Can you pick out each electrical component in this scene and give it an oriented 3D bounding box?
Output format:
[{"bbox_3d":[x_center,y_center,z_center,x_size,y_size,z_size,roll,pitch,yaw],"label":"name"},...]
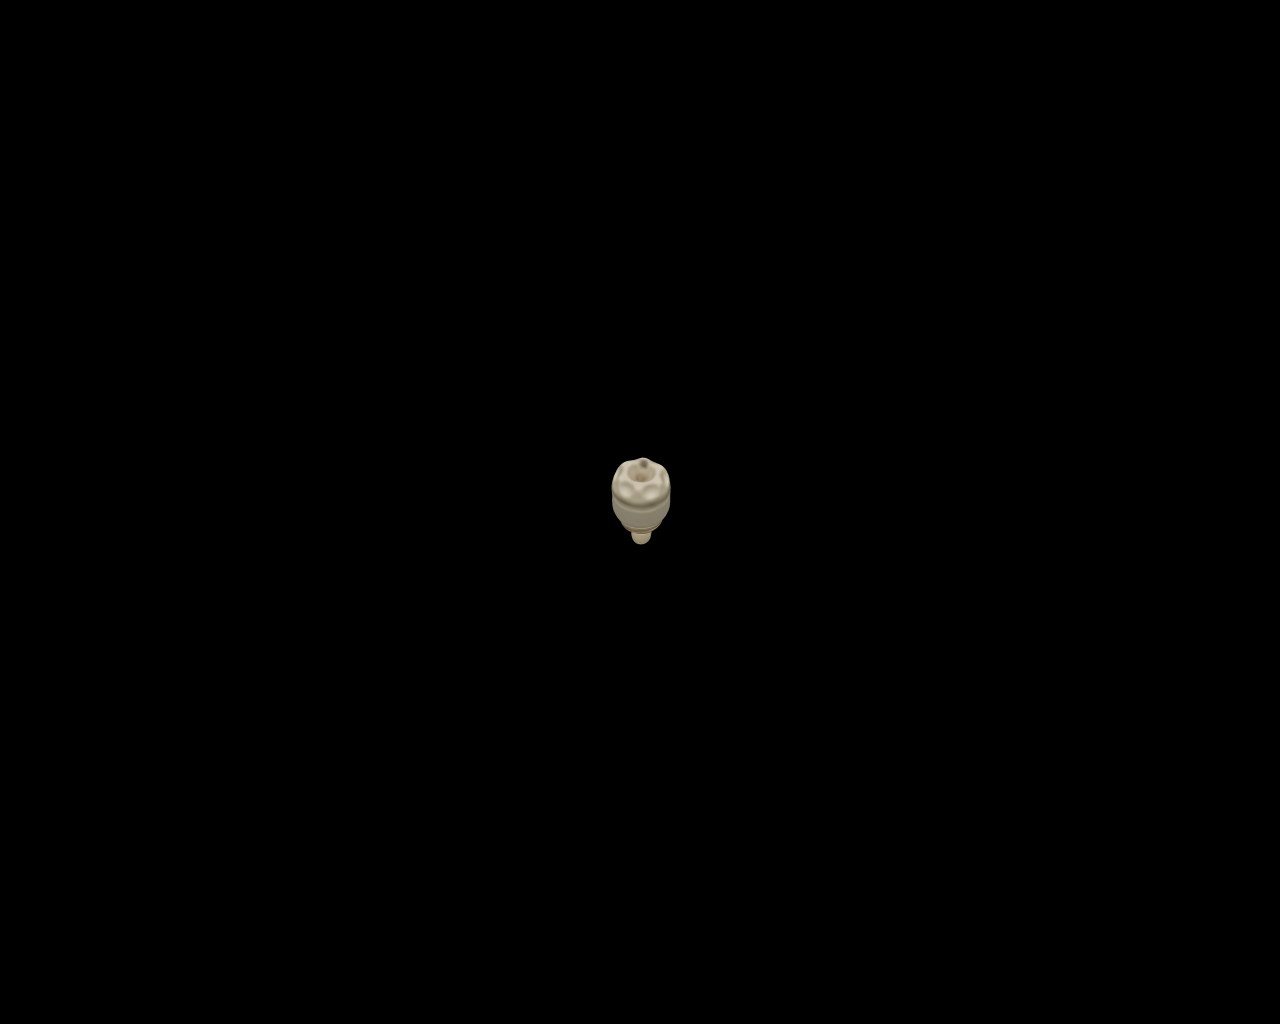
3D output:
[{"bbox_3d":[0.001,-0.003,0.650,0.035,0.035,0.061,0,-44,0],"label":"electrical component"}]
